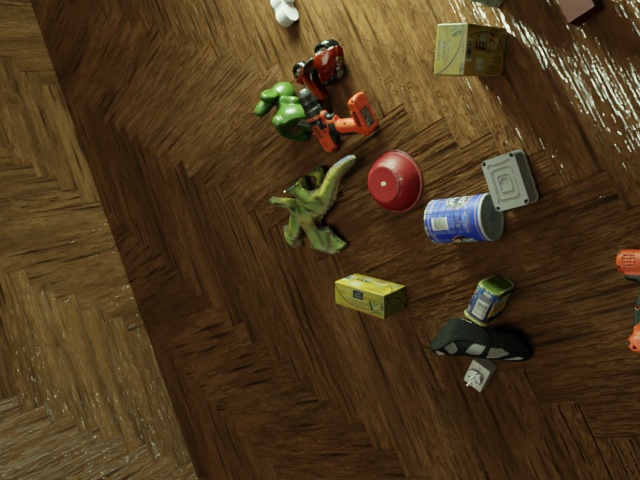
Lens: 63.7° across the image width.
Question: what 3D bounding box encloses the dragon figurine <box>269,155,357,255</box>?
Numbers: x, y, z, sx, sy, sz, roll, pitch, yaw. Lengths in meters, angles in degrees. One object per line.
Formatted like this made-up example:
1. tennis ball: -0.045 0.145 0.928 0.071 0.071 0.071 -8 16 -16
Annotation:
1. dragon figurine: 0.004 -0.074 1.466 0.406 0.241 0.124 -18 15 48
